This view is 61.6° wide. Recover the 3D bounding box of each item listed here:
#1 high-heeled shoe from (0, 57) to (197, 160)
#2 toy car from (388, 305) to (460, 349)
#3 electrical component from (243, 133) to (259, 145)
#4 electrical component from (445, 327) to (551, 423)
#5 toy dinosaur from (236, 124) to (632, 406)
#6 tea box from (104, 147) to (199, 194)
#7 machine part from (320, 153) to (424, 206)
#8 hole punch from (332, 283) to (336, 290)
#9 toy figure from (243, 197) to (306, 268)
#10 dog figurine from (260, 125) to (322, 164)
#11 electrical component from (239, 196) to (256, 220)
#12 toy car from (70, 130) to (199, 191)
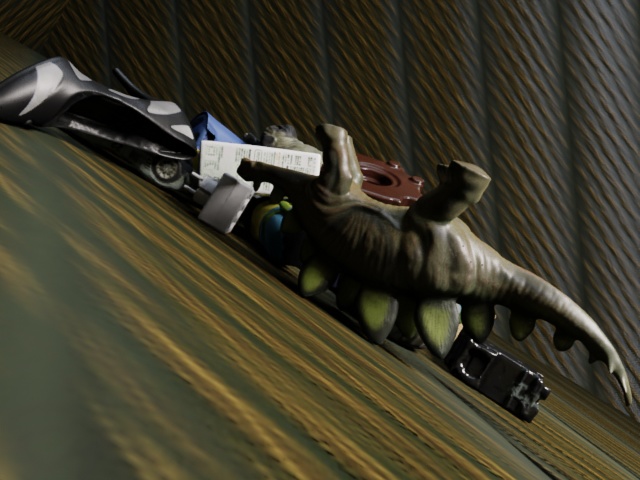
[{"bbox_3d":[-0.237,-0.122,0.593,0.145,0.086,0.249,51,30,-8],"label":"high-heeled shoe"},{"bbox_3d":[0.112,0.078,0.656,0.161,0.109,0.103,19,32,-27],"label":"toy car"},{"bbox_3d":[-0.134,-0.201,1.144,0.094,0.021,0.063,41,2,17],"label":"electrical component"},{"bbox_3d":[0.224,0.166,0.696,0.115,0.058,0.134,34,4,9],"label":"electrical component"},{"bbox_3d":[0.101,0.011,0.563,0.472,0.198,0.105,22,8,20],"label":"toy dinosaur"},{"bbox_3d":[-0.261,-0.145,0.823,0.169,0.068,0.098,31,2,-20],"label":"tea box"},{"bbox_3d":[0.077,-0.082,0.839,0.179,0.056,0.179,13,29,-7],"label":"machine part"},{"bbox_3d":[0.042,0.044,0.779,0.116,0.092,0.142,62,11,18],"label":"hole punch"},{"bbox_3d":[-0.050,-0.016,0.722,0.089,0.082,0.180,28,7,-21],"label":"toy figure"},{"bbox_3d":[-0.053,-0.140,1.030,0.191,0.121,0.172,27,24,8],"label":"dog figurine"},{"bbox_3d":[-0.129,-0.059,0.924,0.075,0.047,0.119,30,4,-13],"label":"electrical component"},{"bbox_3d":[-0.252,-0.126,0.726,0.202,0.056,0.073,34,9,-7],"label":"toy car"}]
